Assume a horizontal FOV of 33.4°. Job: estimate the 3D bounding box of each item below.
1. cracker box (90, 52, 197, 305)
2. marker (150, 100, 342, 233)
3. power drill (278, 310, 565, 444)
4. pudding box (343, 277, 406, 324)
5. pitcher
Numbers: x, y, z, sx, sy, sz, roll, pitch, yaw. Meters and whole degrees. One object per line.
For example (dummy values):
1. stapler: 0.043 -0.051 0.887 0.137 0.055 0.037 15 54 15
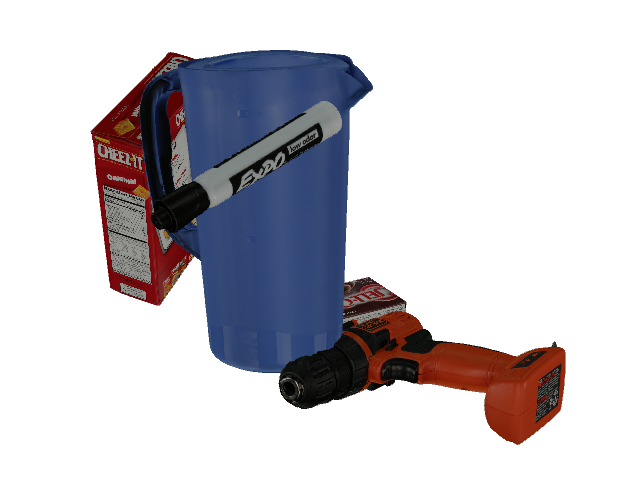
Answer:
1. cracker box: -0.168 -0.065 1.131 0.072 0.214 0.164 16 43 15
2. marker: -0.037 -0.038 0.542 0.120 0.020 0.020 -34 20 -32
3. power drill: 0.083 0.105 0.837 0.188 0.057 0.184 11 17 32
4. pudding box: 0.042 0.089 1.396 0.113 0.039 0.090 -14 25 -27
5. pitcher: -0.049 -0.026 0.838 0.144 0.243 0.149 -9 17 -26
